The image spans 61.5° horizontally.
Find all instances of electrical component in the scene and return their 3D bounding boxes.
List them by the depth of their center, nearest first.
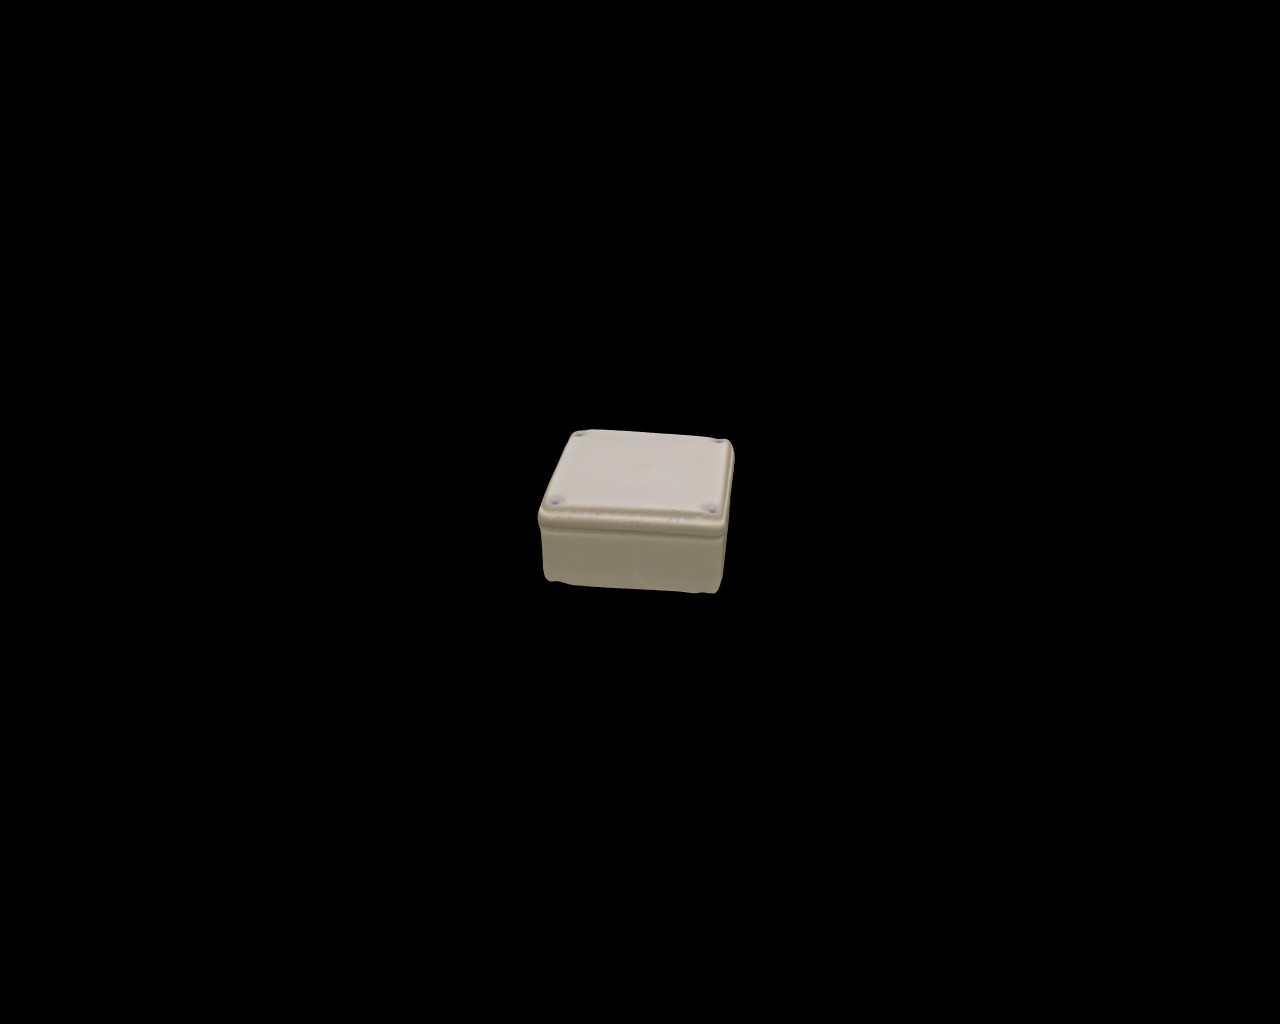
[{"bbox_3d":[0.001,-0.003,0.650,0.109,0.056,0.109,4,30,7],"label":"electrical component"}]
